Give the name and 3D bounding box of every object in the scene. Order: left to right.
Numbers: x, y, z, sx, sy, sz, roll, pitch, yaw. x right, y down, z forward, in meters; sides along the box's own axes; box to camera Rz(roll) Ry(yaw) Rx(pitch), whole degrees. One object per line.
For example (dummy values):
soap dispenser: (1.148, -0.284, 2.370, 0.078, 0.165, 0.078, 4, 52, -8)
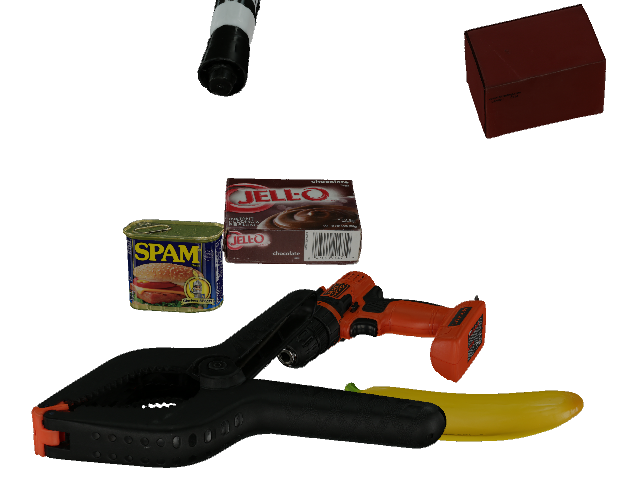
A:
can of meat: (-0.150, 0.027, 1.105, 0.102, 0.084, 0.057, 3, 17, 9)
clamp: (-0.057, 0.080, 0.600, 0.209, 0.036, 0.165, -6, 25, -19)
marker: (-0.033, -0.102, 0.438, 0.020, 0.121, 0.020, 3, -42, 2)
pudding box: (-0.025, -0.017, 0.899, 0.113, 0.039, 0.090, 2, 31, -5)
power drill: (0.066, 0.093, 1.112, 0.188, 0.057, 0.184, 11, 28, 25)
banana: (0.115, 0.135, 0.862, 0.198, 0.037, 0.069, 4, 26, 6)
foam brick: (0.135, -0.107, 0.677, 0.078, 0.051, 0.053, -12, -34, 2)
